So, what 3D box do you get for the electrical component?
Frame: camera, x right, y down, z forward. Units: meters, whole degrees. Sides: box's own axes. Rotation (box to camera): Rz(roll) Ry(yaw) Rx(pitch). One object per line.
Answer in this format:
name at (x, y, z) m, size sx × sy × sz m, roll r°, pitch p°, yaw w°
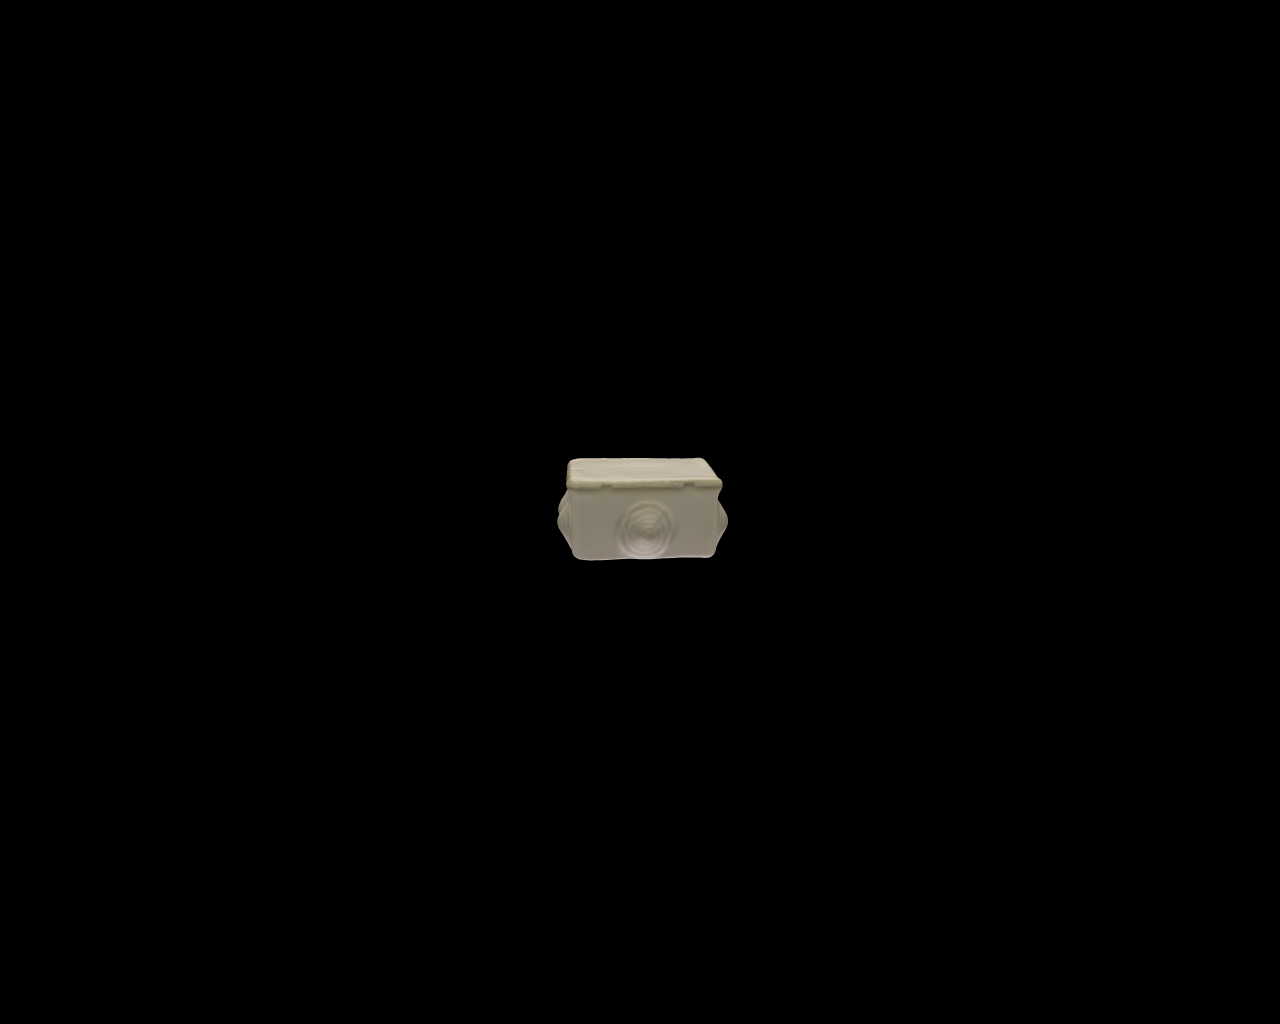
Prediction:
electrical component at (0.001, -0.003, 0.650) m, size 0.100 × 0.048 × 0.100 m, roll -1°, pitch 11°, yaw -4°
